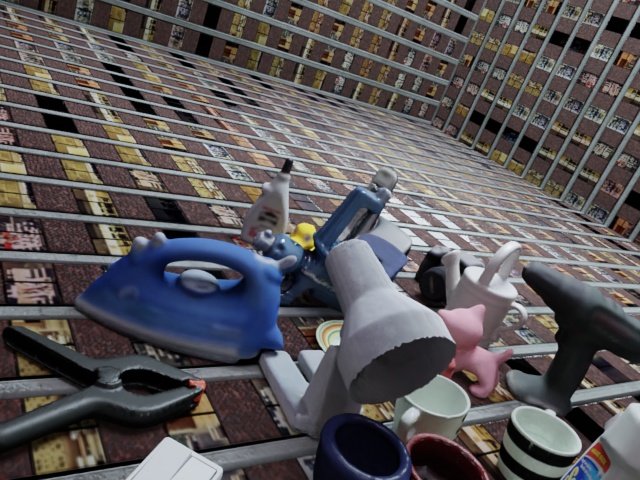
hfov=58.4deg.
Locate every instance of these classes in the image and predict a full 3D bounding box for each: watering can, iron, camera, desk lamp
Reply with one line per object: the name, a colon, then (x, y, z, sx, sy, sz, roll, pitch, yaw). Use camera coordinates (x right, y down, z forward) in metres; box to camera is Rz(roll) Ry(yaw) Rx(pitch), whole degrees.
watering can: (0.283, 0.083, 0.997, 0.172, 0.194, 0.101, 28, 22, 13)
iron: (-0.159, 0.054, 0.714, 0.259, 0.141, 0.118, 15, 23, -18)
camera: (0.250, 0.068, 1.126, 0.137, 0.101, 0.142, -1, 32, -45)
desk lamp: (0.033, 0.121, 0.645, 0.118, 0.213, 0.202, 6, 27, -34)

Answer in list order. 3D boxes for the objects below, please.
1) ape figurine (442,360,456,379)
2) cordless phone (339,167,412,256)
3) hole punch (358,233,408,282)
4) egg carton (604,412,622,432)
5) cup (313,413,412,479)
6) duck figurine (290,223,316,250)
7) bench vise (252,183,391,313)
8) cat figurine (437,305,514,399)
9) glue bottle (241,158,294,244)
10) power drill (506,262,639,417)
ape figurine: (0.150, 0.186, 0.767, 0.078, 0.092, 0.076, 0, 31, -44)
cordless phone: (0.127, -0.040, 1.145, 0.147, 0.185, 0.094, 35, 25, 30)
hole punch: (0.090, 0.049, 1.030, 0.108, 0.091, 0.101, 32, 24, 23)
egg carton: (0.453, 0.309, 0.803, 0.107, 0.069, 0.150, 27, 22, 12)
cup: (0.038, 0.237, 0.539, 0.092, 0.095, 0.117, -1, 32, -45)
duck figurine: (-0.032, 0.010, 1.011, 0.077, 0.086, 0.105, 30, 23, 19)
bench vise: (0.013, 0.009, 0.876, 0.208, 0.220, 0.121, 6, 27, -35)
cat figurine: (0.231, 0.158, 0.876, 0.127, 0.118, 0.067, 31, 23, 20)
glue bottle: (-0.083, -0.069, 1.028, 0.078, 0.173, 0.037, 16, 22, -14)
power drill: (0.379, 0.161, 0.888, 0.229, 0.208, 0.075, 21, 22, -2)
